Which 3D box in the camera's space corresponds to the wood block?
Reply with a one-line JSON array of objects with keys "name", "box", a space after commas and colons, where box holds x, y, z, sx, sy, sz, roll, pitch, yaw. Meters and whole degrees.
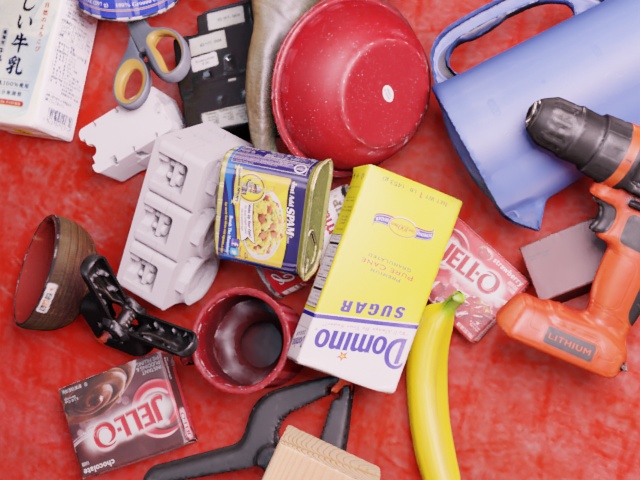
[{"name": "wood block", "box": [-0.032, 0.274, 0.895, 0.091, 0.090, 0.206, 25, 91, 4]}]

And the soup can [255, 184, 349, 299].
[{"name": "soup can", "box": [-0.006, 0.001, 0.966, 0.102, 0.068, 0.068, -27, 75, 11]}]

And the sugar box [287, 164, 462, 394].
[{"name": "sugar box", "box": [0.046, 0.034, 0.903, 0.093, 0.048, 0.176, 20, 84, -15]}]

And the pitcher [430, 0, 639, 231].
[{"name": "pitcher", "box": [0.219, -0.135, 0.885, 0.243, 0.149, 0.145, -30, 34, 8]}]

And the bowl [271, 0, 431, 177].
[{"name": "bowl", "box": [0.040, -0.128, 0.908, 0.055, 0.161, 0.162, 24, 90, 53]}]

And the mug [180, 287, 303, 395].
[{"name": "mug", "box": [-0.069, 0.096, 0.964, 0.117, 0.081, 0.093, -17, 77, 14]}]

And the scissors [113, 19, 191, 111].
[{"name": "scissors", "box": [-0.188, -0.194, 1.041, 0.096, 0.016, 0.202, -50, 47, 4]}]

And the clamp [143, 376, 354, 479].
[{"name": "clamp", "box": [-0.036, 0.210, 0.961, 0.210, 0.036, 0.164, -43, 81, 5]}]

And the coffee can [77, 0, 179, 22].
[{"name": "coffee can", "box": [-0.188, -0.292, 1.001, 0.103, 0.140, 0.103, -1, 39, 1]}]

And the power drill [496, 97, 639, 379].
[{"name": "power drill", "box": [0.211, 0.000, 0.827, 0.184, 0.057, 0.188, 25, 105, -5]}]

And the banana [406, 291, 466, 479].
[{"name": "banana", "box": [0.098, 0.139, 0.915, 0.037, 0.070, 0.198, -3, 94, -13]}]

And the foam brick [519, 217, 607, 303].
[{"name": "foam brick", "box": [0.215, 0.019, 0.902, 0.078, 0.051, 0.053, -22, 75, 13]}]

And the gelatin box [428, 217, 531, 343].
[{"name": "gelatin box", "box": [0.128, 0.035, 0.938, 0.073, 0.030, 0.089, -47, 72, 6]}]

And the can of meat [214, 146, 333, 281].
[{"name": "can of meat", "box": [-0.040, -0.024, 0.900, 0.084, 0.057, 0.102, 12, 109, 13]}]

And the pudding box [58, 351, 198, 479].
[{"name": "pudding box", "box": [-0.181, 0.166, 1.011, 0.113, 0.039, 0.090, -22, 76, 13]}]

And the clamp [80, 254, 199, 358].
[{"name": "clamp", "box": [-0.168, 0.076, 0.960, 0.120, 0.172, 0.039, 43, 69, 2]}]
